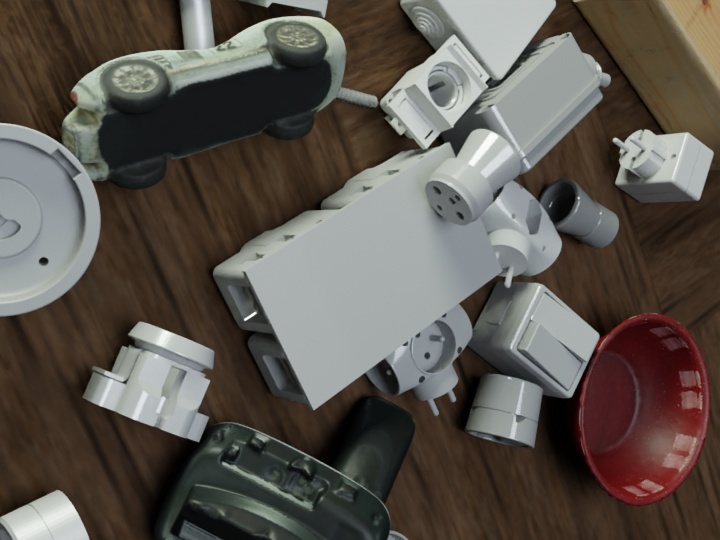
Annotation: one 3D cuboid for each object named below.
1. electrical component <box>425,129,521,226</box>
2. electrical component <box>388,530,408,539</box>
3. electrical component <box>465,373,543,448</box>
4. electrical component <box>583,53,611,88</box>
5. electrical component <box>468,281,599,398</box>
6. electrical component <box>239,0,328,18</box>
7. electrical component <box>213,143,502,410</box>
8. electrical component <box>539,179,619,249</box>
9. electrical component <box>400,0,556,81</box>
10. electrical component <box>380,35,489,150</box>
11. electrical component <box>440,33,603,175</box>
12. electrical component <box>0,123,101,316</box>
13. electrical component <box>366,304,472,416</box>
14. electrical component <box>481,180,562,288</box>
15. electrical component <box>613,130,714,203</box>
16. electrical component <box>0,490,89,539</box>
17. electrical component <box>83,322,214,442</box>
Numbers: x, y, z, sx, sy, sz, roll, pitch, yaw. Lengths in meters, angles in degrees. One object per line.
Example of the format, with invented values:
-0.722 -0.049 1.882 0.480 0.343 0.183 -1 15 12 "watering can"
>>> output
0.078 -0.064 0.745 0.055 0.045 0.045 -46 115 -23 "electrical component"
-0.004 0.231 0.777 0.099 0.064 0.099 3 86 -47 "electrical component"
0.114 0.110 0.845 0.055 0.055 0.047 23 75 -32 "electrical component"
0.184 -0.163 0.894 0.061 0.035 0.035 6 88 -36 "electrical component"
0.145 0.059 0.859 0.096 0.061 0.061 38 71 -28 "electrical component"
-0.047 -0.207 0.724 0.081 0.042 0.063 2 108 -34 "electrical component"
0.000 0.000 0.760 0.186 0.060 0.105 -34 109 -28 "electrical component"
0.184 -0.044 0.895 0.065 0.044 0.044 25 78 -37 "electrical component"
0.089 -0.203 0.821 0.099 0.048 0.099 47 67 -26 "electrical component"
0.051 -0.128 0.788 0.042 0.064 0.081 48 67 -16 "electrical component"
0.123 -0.124 0.828 0.113 0.078 0.057 -43 111 -25 "electrical component"
-0.207 -0.033 0.616 0.108 0.060 0.108 -5 105 -19 "electrical component"
0.049 0.071 0.805 0.077 0.044 0.079 -34 109 -28 "electrical component"
0.115 -0.022 0.838 0.077 0.043 0.079 43 45 -27 "electrical component"
0.249 -0.095 0.920 0.077 0.066 0.047 27 76 -31 "electrical component"
-0.163 0.198 0.662 0.074 0.052 0.138 -23 104 -31 "electrical component"
-0.127 0.068 0.680 0.078 0.058 0.057 27 79 -31 "electrical component"
